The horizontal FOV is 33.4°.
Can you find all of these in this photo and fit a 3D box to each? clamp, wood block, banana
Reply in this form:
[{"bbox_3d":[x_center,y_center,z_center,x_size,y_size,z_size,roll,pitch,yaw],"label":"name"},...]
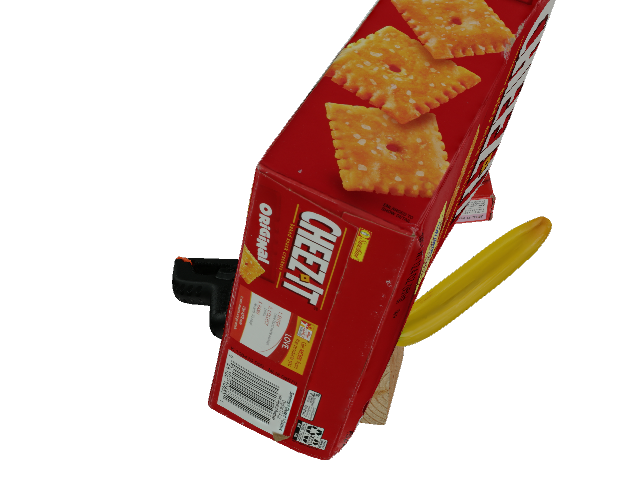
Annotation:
[{"bbox_3d":[-0.089,0.048,1.043,0.210,0.036,0.164,10,20,44],"label":"clamp"},{"bbox_3d":[0.058,0.155,1.411,0.091,0.090,0.206,5,18,9],"label":"wood block"},{"bbox_3d":[0.137,0.046,1.015,0.198,0.037,0.069,-37,-1,-3],"label":"banana"}]

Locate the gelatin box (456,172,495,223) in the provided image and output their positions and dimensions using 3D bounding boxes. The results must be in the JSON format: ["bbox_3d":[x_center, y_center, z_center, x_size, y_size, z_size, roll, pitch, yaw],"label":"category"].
[{"bbox_3d":[0.072,-0.047,0.747,0.089,0.073,0.030,-6,-36,1],"label":"gelatin box"}]

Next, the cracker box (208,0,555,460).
[{"bbox_3d":[0.034,-0.028,0.493,0.072,0.164,0.213,25,48,9],"label":"cracker box"}]
